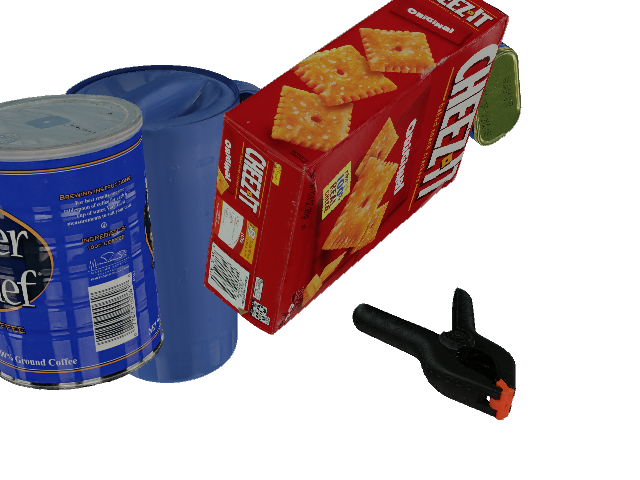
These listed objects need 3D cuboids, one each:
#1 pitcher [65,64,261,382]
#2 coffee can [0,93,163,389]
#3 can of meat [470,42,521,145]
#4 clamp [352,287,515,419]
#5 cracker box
[{"bbox_3d":[-0.116,-0.013,0.863,0.149,0.243,0.145,6,31,12],"label":"pitcher"},{"bbox_3d":[-0.146,-0.002,0.604,0.103,0.140,0.103,-2,23,1],"label":"coffee can"},{"bbox_3d":[0.131,-0.145,0.946,0.057,0.102,0.084,-33,50,-14],"label":"can of meat"},{"bbox_3d":[0.121,0.092,0.929,0.120,0.039,0.172,-19,39,-29],"label":"clamp"},{"bbox_3d":[0.024,-0.057,0.705,0.072,0.164,0.213,37,53,19],"label":"cracker box"}]
